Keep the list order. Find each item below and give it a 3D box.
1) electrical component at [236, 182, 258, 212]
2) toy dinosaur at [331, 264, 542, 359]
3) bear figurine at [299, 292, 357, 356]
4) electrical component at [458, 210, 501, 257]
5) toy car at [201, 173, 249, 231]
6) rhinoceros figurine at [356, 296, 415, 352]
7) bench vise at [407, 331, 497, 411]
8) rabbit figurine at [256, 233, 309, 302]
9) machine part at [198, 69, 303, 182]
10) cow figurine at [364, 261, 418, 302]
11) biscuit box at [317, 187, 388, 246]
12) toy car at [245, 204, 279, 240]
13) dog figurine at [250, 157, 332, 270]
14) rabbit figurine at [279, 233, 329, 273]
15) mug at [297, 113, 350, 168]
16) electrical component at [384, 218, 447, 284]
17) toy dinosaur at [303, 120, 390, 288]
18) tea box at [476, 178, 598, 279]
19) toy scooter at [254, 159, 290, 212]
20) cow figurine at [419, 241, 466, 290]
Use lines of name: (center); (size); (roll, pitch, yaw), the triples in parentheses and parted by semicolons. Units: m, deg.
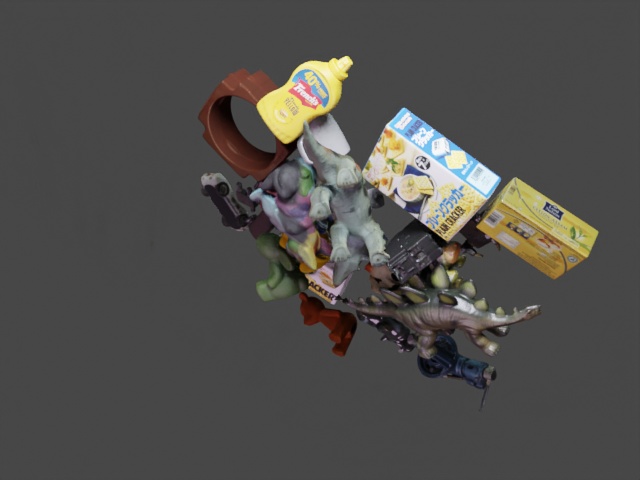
electrical component: (-0.200, -0.115, 1.460); (0.063, 0.021, 0.093); (26, 149, 20)
toy dinosaur: (0.230, 0.149, 1.151); (0.472, 0.105, 0.198); (-11, 119, 40)
bear figurine: (0.008, 0.245, 1.619); (0.196, 0.132, 0.120); (18, 143, 21)
electrical component: (0.309, -0.009, 1.042); (0.078, 0.045, 0.102); (43, 149, -10)
toy car: (-0.264, -0.103, 1.512); (0.074, 0.056, 0.201); (2, 136, 37)
rhinoceros figurine: (0.182, 0.237, 1.474); (0.190, 0.073, 0.112); (34, 148, 8)
bench vise: (0.317, 0.299, 1.351); (0.240, 0.129, 0.224); (35, 174, -31)
rabbit figurine: (-0.106, 0.061, 1.381); (0.159, 0.121, 0.170); (-7, 111, 44)
machine part: (-0.144, -0.242, 1.142); (0.201, 0.087, 0.201); (46, 137, -7)
cow figurine: (0.172, 0.085, 1.271); (0.127, 0.085, 0.195); (47, 157, 4)
biscuit box: (0.068, -0.050, 1.225); (0.202, 0.063, 0.059); (51, 148, -19)
toy car: (-0.142, -0.052, 1.453); (0.089, 0.053, 0.202); (58, 148, 5)
dog figurine: (-0.036, -0.048, 1.161); (0.219, 0.108, 0.191); (55, 137, 2)
rabbit figurine: (-0.003, -0.004, 1.301); (0.173, 0.162, 0.122); (25, 140, -12)
mug: (-0.007, -0.203, 1.068); (0.081, 0.109, 0.107); (-4, 117, 55)
electrical component: (0.195, 0.013, 1.106); (0.058, 0.134, 0.115); (46, -169, -18)
toy dinosaur: (0.046, -0.077, 1.038); (0.131, 0.192, 0.404); (-13, 121, 4)
tea box: (0.376, -0.019, 0.937); (0.170, 0.068, 0.098); (35, 150, 4)
toy scooter: (-0.121, -0.133, 1.291); (0.135, 0.075, 0.183); (27, 137, 8)
cow figurine: (0.259, 0.050, 1.156); (0.098, 0.068, 0.167); (26, 148, 28)
